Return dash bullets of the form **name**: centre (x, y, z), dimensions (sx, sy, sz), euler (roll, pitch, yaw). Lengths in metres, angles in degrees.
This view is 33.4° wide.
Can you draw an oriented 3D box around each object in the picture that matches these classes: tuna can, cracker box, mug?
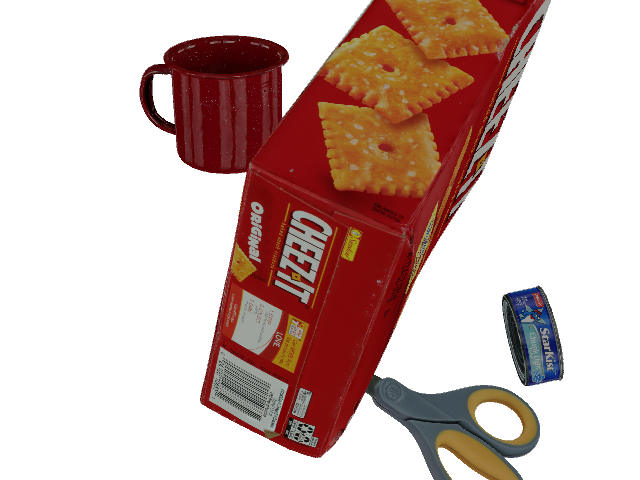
- **tuna can**: centre (0.188, 0.085, 0.949), dimensions (0.034, 0.086, 0.086), euler (-12, 0, 2)
- **cracker box**: centre (0.031, -0.029, 0.494), dimensions (0.072, 0.164, 0.213), euler (26, 49, 9)
- **mug**: centre (-0.082, -0.103, 0.810), dimensions (0.117, 0.081, 0.093), euler (6, 29, 10)

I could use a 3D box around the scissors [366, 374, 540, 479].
- **scissors**: centre (0.060, 0.091, 0.672), dimensions (0.096, 0.202, 0.016), euler (-39, -10, -36)
